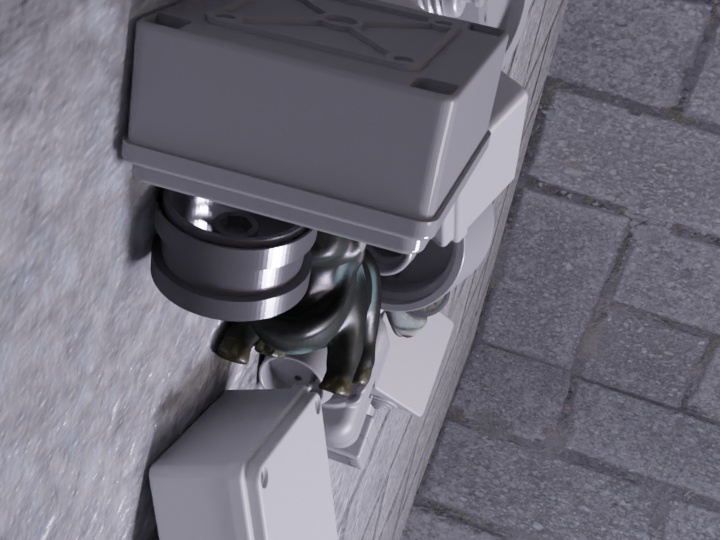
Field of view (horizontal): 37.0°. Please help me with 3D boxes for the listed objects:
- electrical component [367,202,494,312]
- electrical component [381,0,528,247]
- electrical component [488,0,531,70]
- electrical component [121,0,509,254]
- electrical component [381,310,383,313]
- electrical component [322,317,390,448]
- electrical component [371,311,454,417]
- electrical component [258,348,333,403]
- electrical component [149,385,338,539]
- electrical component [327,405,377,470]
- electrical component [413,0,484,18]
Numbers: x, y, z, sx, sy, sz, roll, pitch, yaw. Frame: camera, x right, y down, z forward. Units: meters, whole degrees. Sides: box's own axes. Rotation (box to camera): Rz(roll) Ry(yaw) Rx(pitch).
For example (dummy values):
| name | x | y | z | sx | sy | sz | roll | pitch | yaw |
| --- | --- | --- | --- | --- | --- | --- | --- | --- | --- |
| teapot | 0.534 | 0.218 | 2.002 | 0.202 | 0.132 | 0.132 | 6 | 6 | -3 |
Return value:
| name | x | y | z | sx | sy | sz | roll | pitch | yaw |
| --- | --- | --- | --- | --- | --- | --- | --- | --- | --- |
| electrical component | 0.023 | -0.026 | 0.668 | 0.060 | 0.108 | 0.108 | -44 | 151 | -59 |
| electrical component | 0.021 | -0.076 | 0.515 | 0.056 | 0.109 | 0.108 | -47 | 166 | -9 |
| electrical component | 0.058 | -0.177 | 0.685 | 0.108 | 0.060 | 0.108 | -33 | 133 | -44 |
| electrical component | -0.011 | -0.061 | 0.382 | 0.108 | 0.109 | 0.056 | -54 | 158 | -61 |
| electrical component | 0.000 | 0.000 | 0.750 | 0.055 | 0.047 | 0.055 | 18 | 90 | -81 |
| electrical component | -0.017 | 0.075 | 0.774 | 0.059 | 0.054 | 0.095 | 77 | 32 | -72 |
| electrical component | 0.023 | 0.063 | 0.891 | 0.100 | 0.048 | 0.099 | 37 | 67 | -42 |
| electrical component | -0.032 | 0.060 | 0.689 | 0.077 | 0.043 | 0.079 | -61 | 166 | -49 |
| electrical component | -0.055 | 0.127 | 0.549 | 0.108 | 0.056 | 0.108 | -47 | 132 | -70 |
| electrical component | -0.008 | 0.128 | 0.946 | 0.065 | 0.047 | 0.076 | 79 | 30 | -70 |
| electrical component | 0.024 | -0.141 | 0.552 | 0.040 | 0.078 | 0.040 | 5 | 90 | -71 |
